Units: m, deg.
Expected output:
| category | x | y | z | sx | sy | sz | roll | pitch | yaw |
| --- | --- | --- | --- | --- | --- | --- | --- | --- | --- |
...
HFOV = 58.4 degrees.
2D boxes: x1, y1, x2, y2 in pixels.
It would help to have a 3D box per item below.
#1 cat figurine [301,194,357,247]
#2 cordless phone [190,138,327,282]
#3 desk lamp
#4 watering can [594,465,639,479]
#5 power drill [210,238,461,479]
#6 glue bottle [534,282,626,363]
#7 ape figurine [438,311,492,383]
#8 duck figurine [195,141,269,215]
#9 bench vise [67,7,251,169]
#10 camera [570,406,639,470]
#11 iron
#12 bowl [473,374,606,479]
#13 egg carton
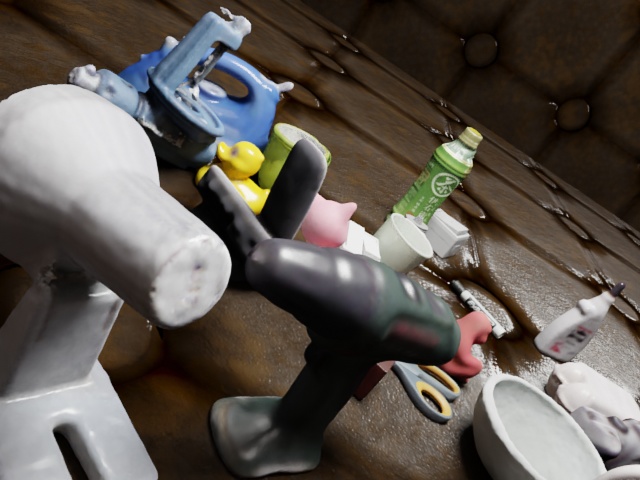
| category | x | y | z | sx | sy | sz | roll | pitch | yaw |
| --- | --- | --- | --- | --- | --- | --- | --- | --- | --- |
| cat figurine | 0.007 | 0.003 | 0.720 | 0.067 | 0.117 | 0.127 | 20 | 30 | -28 |
| cordless phone | -0.066 | -0.052 | 0.650 | 0.094 | 0.185 | 0.147 | -2 | 45 | -51 |
| desk lamp | -0.150 | 0.036 | 0.370 | 0.118 | 0.213 | 0.202 | -4 | 46 | -52 |
| watering can | 0.236 | 0.258 | 0.479 | 0.101 | 0.194 | 0.173 | 39 | 26 | 7 |
| power drill | 0.001 | 0.097 | 0.453 | 0.230 | 0.208 | 0.075 | 11 | 35 | -40 |
| glue bottle | 0.443 | 0.132 | 0.958 | 0.078 | 0.173 | 0.037 | 22 | 29 | -25 |
| ape figurine | 0.188 | 0.132 | 0.749 | 0.076 | 0.092 | 0.078 | 29 | 27 | -13 |
| duck figurine | -0.106 | -0.090 | 0.776 | 0.104 | 0.086 | 0.077 | 33 | 26 | -5 |
| bench vise | -0.179 | -0.183 | 0.692 | 0.121 | 0.219 | 0.208 | 44 | 27 | 17 |
| camera | 0.377 | 0.288 | 0.702 | 0.143 | 0.100 | 0.137 | 29 | 27 | -13 |
| iron | -0.173 | -0.232 | 0.871 | 0.259 | 0.141 | 0.118 | 24 | 28 | -22 |
| bowl | 0.231 | 0.238 | 0.643 | 0.168 | 0.074 | 0.167 | 28 | 27 | -15 |
| egg carton | 0.405 | 0.248 | 0.838 | 0.150 | 0.069 | 0.107 | 33 | 26 | -5 |
